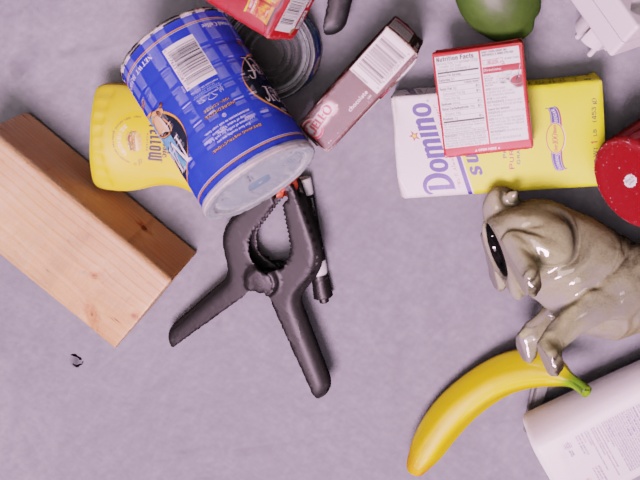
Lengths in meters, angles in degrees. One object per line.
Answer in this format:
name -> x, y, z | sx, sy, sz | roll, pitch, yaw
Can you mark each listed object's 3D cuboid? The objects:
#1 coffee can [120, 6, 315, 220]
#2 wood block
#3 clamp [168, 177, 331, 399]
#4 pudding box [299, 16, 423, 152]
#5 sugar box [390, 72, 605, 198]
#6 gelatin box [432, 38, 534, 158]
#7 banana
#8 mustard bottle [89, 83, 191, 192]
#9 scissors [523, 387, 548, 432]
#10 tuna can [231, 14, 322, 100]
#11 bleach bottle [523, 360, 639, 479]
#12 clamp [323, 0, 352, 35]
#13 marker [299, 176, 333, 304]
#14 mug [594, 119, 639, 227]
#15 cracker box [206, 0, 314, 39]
coffee can -> -0.084, -0.102, 0.867 | 0.103, 0.102, 0.140 | -36, 78, 17
wood block -> -0.228, -0.012, 0.978 | 0.206, 0.090, 0.090 | 40, 109, -4
clamp -> -0.041, 0.042, 0.981 | 0.164, 0.036, 0.210 | 24, 114, 8
pudding box -> 0.035, -0.132, 0.899 | 0.039, 0.090, 0.114 | 43, 108, -7
sugar box -> 0.152, -0.088, 0.916 | 0.176, 0.048, 0.093 | -5, 105, 9
gelatin box -> 0.134, -0.116, 0.873 | 0.073, 0.030, 0.089 | -6, 101, 14
banana -> 0.151, 0.149, 0.980 | 0.198, 0.069, 0.037 | -34, 134, 28
mustard bottle -> -0.106, -0.086, 0.952 | 0.192, 0.058, 0.096 | 5, 99, 7
scissors -> 0.233, 0.085, 0.971 | 0.096, 0.016, 0.202 | -1, 107, 10
tuna can -> -0.043, -0.165, 0.931 | 0.086, 0.033, 0.086 | 3, 106, 8
bleach bottle -> 0.315, 0.148, 0.953 | 0.251, 0.068, 0.102 | -28, 114, 12
clamp -> 0.011, -0.272, 0.888 | 0.120, 0.039, 0.172 | 35, 106, 0
marker -> -0.006, 0.001, 0.983 | 0.020, 0.020, 0.121 | -8, 105, 11
mug -> 0.285, -0.056, 0.856 | 0.117, 0.081, 0.093 | 40, 148, 36
cracker box -> -0.077, -0.284, 0.860 | 0.214, 0.072, 0.164 | 33, 108, 13
